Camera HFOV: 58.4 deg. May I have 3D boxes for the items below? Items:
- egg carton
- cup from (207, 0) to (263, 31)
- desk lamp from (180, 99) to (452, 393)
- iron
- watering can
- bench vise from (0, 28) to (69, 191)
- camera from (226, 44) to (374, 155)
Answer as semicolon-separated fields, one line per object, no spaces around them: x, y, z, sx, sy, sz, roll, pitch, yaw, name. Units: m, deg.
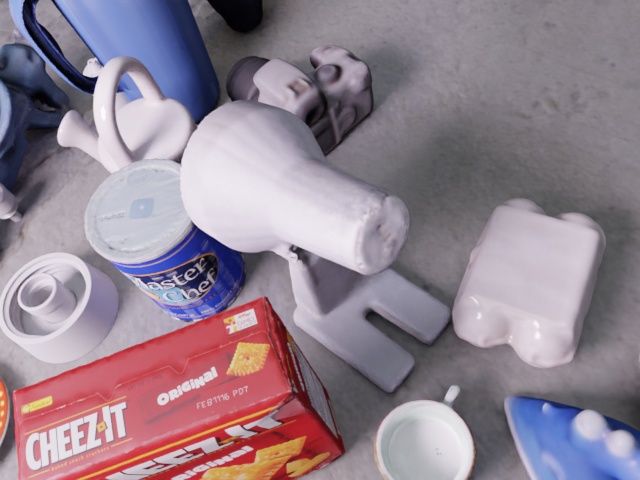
0.183;0.034;0.505;0.107;0.069;0.150;17;66;20;egg carton
-0.101;-0.334;0.751;0.091;0.095;0.118;38;74;27;cup
0.004;0.002;0.474;0.202;0.214;0.118;33;72;25;desk lamp
0.231;0.180;0.372;0.119;0.142;0.257;-43;62;-13;iron
-0.176;-0.095;0.574;0.172;0.194;0.101;-12;60;4;watering can
-0.402;-0.175;0.648;0.121;0.220;0.207;-6;60;8;bench vise
-0.033;-0.168;0.642;0.143;0.101;0.136;-43;62;-13;camera
